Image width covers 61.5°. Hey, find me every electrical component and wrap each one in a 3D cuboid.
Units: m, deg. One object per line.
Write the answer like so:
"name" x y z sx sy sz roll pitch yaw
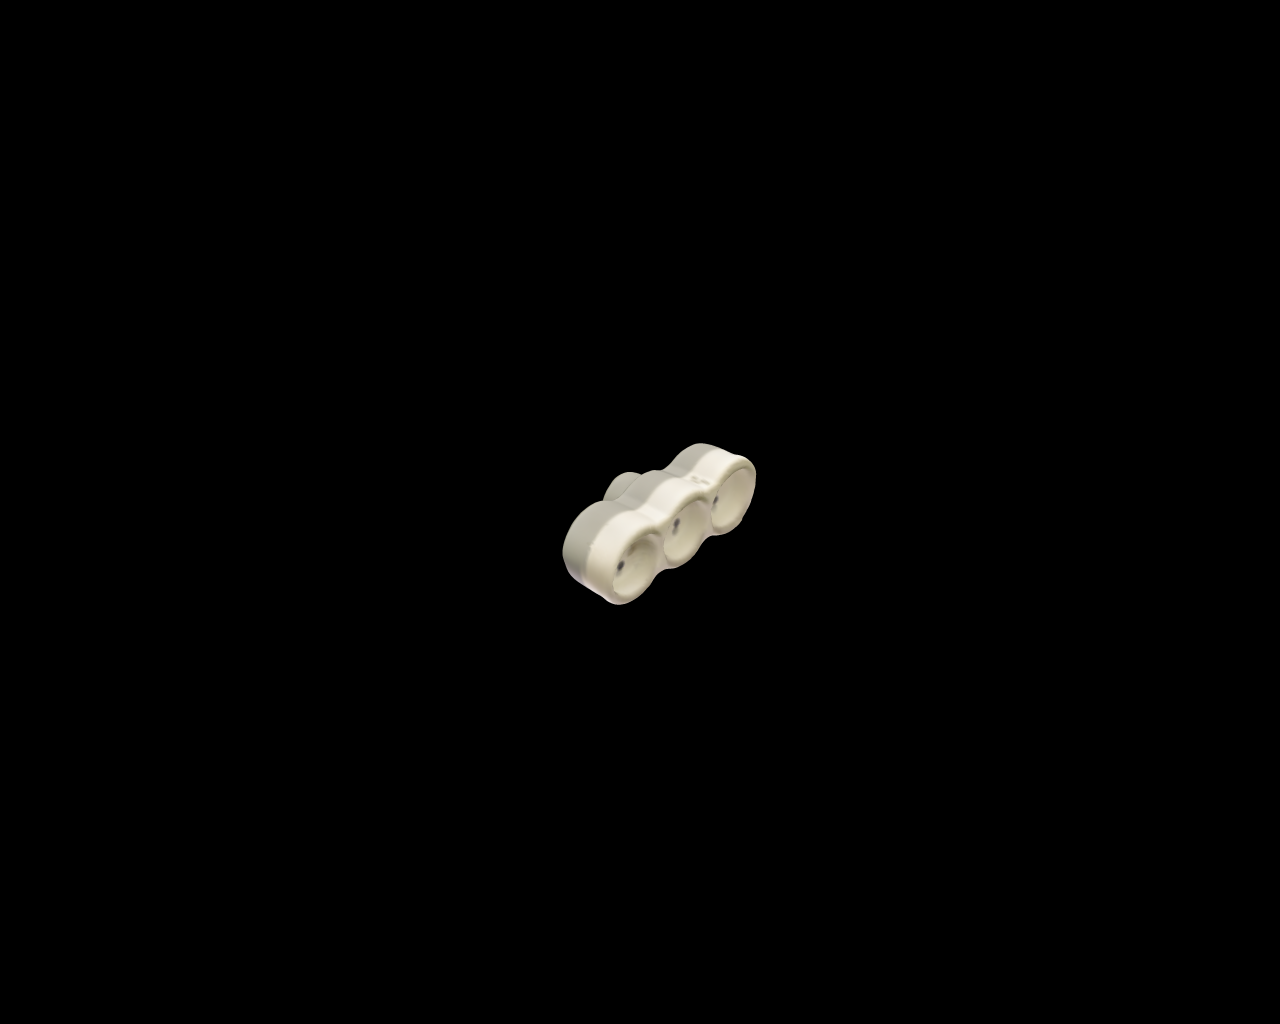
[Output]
"electrical component" 0.001 -0.003 0.650 0.074 0.052 0.138 27 44 33
